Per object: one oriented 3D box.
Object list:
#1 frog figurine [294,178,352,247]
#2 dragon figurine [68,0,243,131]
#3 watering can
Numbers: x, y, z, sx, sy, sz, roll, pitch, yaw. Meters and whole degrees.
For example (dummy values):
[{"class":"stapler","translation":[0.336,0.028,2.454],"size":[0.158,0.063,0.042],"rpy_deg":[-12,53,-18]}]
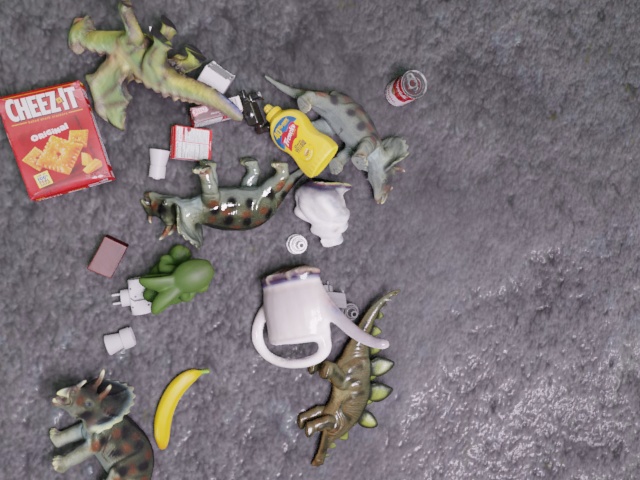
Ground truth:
[{"class":"frog figurine","translation":[0.004,-0.061,1.210],"size":[0.137,0.123,0.158],"rpy_deg":[8,99,16]},{"class":"dragon figurine","translation":[-0.373,-0.334,1.082],"size":[0.240,0.123,0.410],"rpy_deg":[-41,89,20]},{"class":"watering can","translation":[-0.018,0.162,1.134],"size":[0.104,0.345,0.226],"rpy_deg":[7,71,-58]}]
